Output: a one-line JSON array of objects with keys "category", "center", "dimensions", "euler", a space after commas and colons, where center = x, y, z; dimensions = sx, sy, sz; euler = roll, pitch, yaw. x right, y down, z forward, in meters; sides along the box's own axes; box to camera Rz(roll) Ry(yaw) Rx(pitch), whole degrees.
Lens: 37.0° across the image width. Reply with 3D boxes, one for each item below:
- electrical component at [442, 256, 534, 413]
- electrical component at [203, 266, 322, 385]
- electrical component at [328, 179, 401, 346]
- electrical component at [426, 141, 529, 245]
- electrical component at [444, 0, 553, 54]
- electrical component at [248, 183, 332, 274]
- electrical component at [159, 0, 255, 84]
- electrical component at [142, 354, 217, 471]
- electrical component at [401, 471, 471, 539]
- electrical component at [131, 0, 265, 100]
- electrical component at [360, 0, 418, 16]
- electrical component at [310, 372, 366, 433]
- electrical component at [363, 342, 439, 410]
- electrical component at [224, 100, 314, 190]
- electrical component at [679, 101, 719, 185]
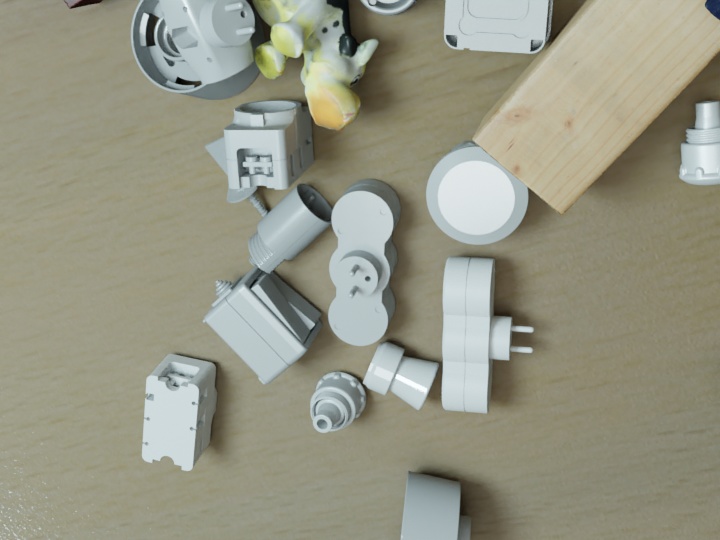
[{"category": "electrical component", "center": [0.109, 0.056, 0.906], "dimensions": [0.074, 0.052, 0.138], "euler": [3, 111, 11]}, {"category": "electrical component", "center": [-0.086, 0.039, 0.938], "dimensions": [0.061, 0.061, 0.096], "euler": [-40, 97, 23]}, {"category": "electrical component", "center": [0.000, 0.000, 0.898], "dimensions": [0.052, 0.073, 0.138], "euler": [7, 111, 10]}, {"category": "electrical component", "center": [0.096, -0.065, 0.864], "dimensions": [0.080, 0.051, 0.080], "euler": [4, 111, 11]}, {"category": "electrical component", "center": [0.105, -0.222, 0.800], "dimensions": [0.078, 0.057, 0.113], "euler": [6, 111, 11]}, {"category": "electrical component", "center": [-0.065, -0.031, 0.917], "dimensions": [0.043, 0.043, 0.081], "euler": [46, 113, -6]}, {"category": "electrical component", "center": [-0.104, -0.182, 0.793], "dimensions": [0.079, 0.043, 0.077], "euler": [7, 129, 51]}, {"category": "electrical component", "center": [-0.166, 0.129, 0.993], "dimensions": [0.050, 0.055, 0.089], "euler": [11, 112, 8]}, {"category": "electrical component", "center": [0.067, 0.236, 0.956], "dimensions": [0.060, 0.108, 0.108], "euler": [6, 111, 4]}, {"category": "electrical component", "center": [-0.134, -0.188, 0.876], "dimensions": [0.099, 0.064, 0.099], "euler": [3, 100, 20]}, {"category": "electrical component", "center": [0.022, -0.221, 0.819], "dimensions": [0.055, 0.047, 0.055], "euler": [1, 107, 2]}, {"category": "electrical component", "center": [-0.024, 0.122, 0.955], "dimensions": [0.048, 0.062, 0.048], "euler": [6, 111, 15]}, {"category": "electrical component", "center": [0.036, 0.092, 0.940], "dimensions": [0.055, 0.045, 0.045], "euler": [23, 113, 4]}, {"category": "electrical component", "center": [-0.072, -0.104, 0.866], "dimensions": [0.050, 0.089, 0.055], "euler": [2, 110, 12]}, {"category": "electrical component", "center": [0.266, -0.097, 0.818], "dimensions": [0.048, 0.048, 0.062], "euler": [-4, 102, 14]}]
